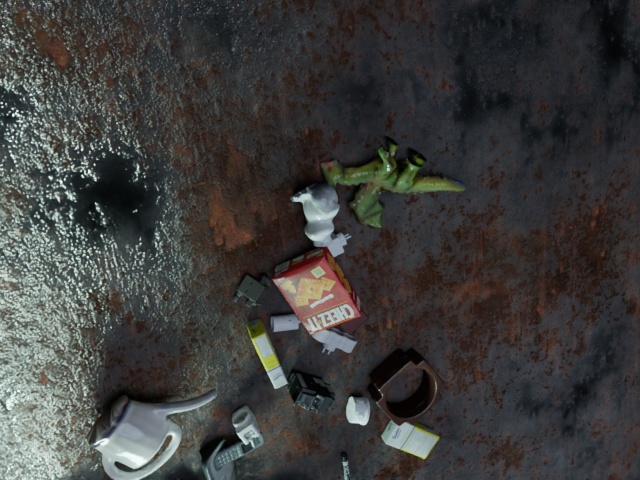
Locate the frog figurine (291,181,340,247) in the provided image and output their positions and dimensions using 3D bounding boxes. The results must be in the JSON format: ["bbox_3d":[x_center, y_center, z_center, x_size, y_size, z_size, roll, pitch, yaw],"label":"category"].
[{"bbox_3d":[0.004,-0.067,1.329,0.124,0.136,0.159,-34,96,-36],"label":"frog figurine"}]

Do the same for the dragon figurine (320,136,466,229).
[{"bbox_3d":[0.189,-0.137,1.416,0.408,0.125,0.239,25,114,-21],"label":"dragon figurine"}]

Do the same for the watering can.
[{"bbox_3d":[-0.451,0.479,1.346,0.222,0.105,0.347,41,90,-24],"label":"watering can"}]
